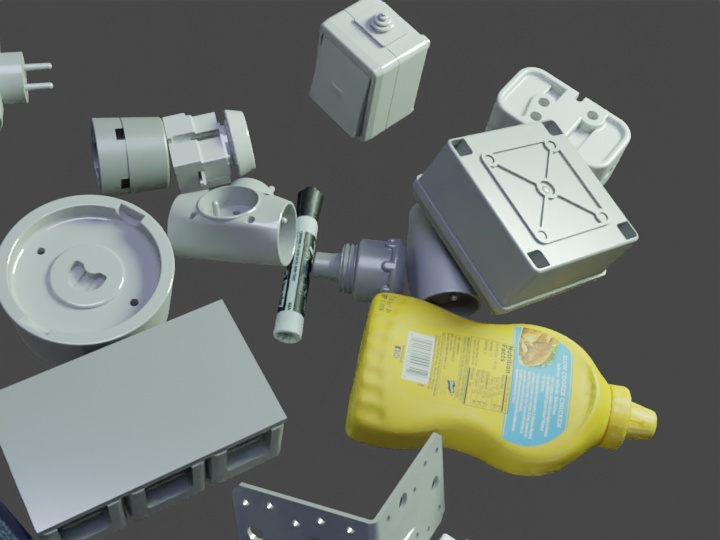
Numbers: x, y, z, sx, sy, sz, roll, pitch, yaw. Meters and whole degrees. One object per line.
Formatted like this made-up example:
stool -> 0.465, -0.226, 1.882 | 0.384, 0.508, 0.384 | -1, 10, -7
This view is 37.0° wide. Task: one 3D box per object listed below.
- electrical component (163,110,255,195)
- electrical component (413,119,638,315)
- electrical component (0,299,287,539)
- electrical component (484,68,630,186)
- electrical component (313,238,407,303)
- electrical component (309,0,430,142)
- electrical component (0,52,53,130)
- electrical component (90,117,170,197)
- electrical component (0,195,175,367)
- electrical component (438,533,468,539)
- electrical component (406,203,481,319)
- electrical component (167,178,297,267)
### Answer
electrical component -> -0.106, -0.086, 0.762 | 0.055, 0.048, 0.066 | -14, 61, -7
electrical component -> 0.109, -0.037, 0.711 | 0.109, 0.056, 0.108 | -16, 66, -38
electrical component -> -0.131, 0.094, 0.638 | 0.150, 0.061, 0.089 | -23, 64, -20
electrical component -> 0.142, -0.095, 0.792 | 0.095, 0.059, 0.053 | 36, 61, 13
electrical component -> 0.000, 0.000, 0.725 | 0.062, 0.048, 0.048 | 7, 58, 4
electrical component -> 0.004, -0.149, 0.785 | 0.061, 0.096, 0.061 | -35, 70, -25
electrical component -> -0.262, -0.137, 0.772 | 0.079, 0.043, 0.077 | -6, 60, -12
electrical component -> -0.159, -0.079, 0.745 | 0.047, 0.055, 0.055 | -7, 60, -16
electrical component -> -0.171, 0.013, 0.683 | 0.108, 0.060, 0.108 | 3, 58, -6
electrical component -> 0.041, 0.196, 0.569 | 0.057, 0.113, 0.078 | 33, 60, 9
electrical component -> 0.075, -0.006, 0.738 | 0.079, 0.043, 0.077 | 6, 57, -14
electrical component -> -0.080, -0.037, 0.732 | 0.077, 0.044, 0.079 | 5, 36, 13
